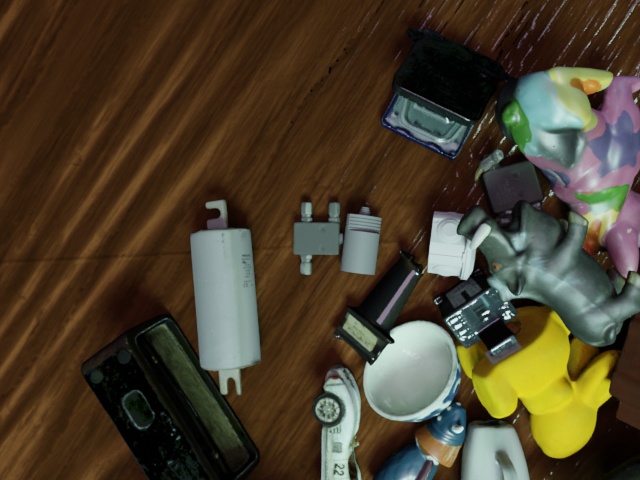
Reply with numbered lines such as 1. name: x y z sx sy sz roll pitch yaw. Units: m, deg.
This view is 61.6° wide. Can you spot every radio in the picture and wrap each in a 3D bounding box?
1. radio: -0.175 0.208 0.648 0.073 0.131 0.229 -37 84 8

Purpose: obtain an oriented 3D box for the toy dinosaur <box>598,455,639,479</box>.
1. toy dinosaur: 0.377 0.277 0.539 0.405 0.131 0.192 6 87 -1

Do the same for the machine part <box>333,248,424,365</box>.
1. machine part: 0.077 0.077 0.650 0.084 0.039 0.139 32 90 42

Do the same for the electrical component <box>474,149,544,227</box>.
1. electrical component: 0.225 -0.058 0.641 0.078 0.045 0.102 -10 88 9

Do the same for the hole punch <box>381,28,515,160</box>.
1. hole punch: 0.144 -0.172 0.644 0.142 0.092 0.116 27 65 10

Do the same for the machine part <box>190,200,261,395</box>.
1. machine part: -0.117 0.071 0.670 0.079 0.079 0.243 -4 88 8

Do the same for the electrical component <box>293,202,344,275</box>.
1. electrical component: -0.001 -0.002 0.682 0.063 0.021 0.094 2 89 7

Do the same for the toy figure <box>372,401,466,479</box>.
1. toy figure: 0.123 0.256 0.641 0.154 0.057 0.064 -48 50 5

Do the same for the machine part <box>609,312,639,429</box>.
1. machine part: 0.387 0.131 0.566 0.179 0.056 0.179 -8 108 -26

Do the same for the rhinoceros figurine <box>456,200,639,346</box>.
1. rhinoceros figurine: 0.229 0.026 0.550 0.190 0.073 0.112 40 97 5

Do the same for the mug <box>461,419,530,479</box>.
1. mug: 0.199 0.264 0.612 0.081 0.109 0.107 -4 78 7

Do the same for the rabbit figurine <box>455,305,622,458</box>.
1. rabbit figurine: 0.259 0.162 0.614 0.162 0.122 0.173 -31 99 -3

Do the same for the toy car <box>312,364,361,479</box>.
1. toy car: 0.024 0.253 0.648 0.056 0.073 0.201 0 89 11

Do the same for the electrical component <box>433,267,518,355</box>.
1. electrical component: 0.177 0.082 0.605 0.075 0.119 0.047 -37 98 12

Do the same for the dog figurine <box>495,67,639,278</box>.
1. dog figurine: 0.283 -0.066 0.586 0.191 0.108 0.219 -4 90 -28
